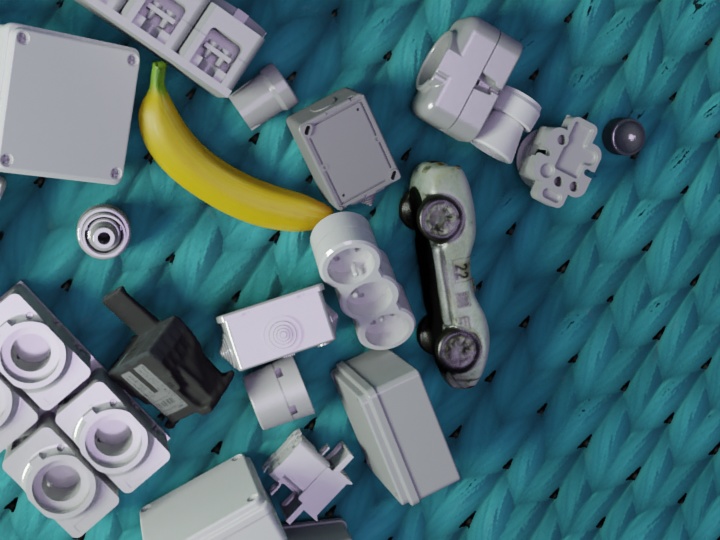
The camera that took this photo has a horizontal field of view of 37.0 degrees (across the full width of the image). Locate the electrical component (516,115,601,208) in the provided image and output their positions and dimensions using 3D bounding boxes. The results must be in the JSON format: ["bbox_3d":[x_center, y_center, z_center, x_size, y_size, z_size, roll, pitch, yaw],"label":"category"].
[{"bbox_3d":[0.172,-0.097,0.950,0.058,0.057,0.078,24,93,-16],"label":"electrical component"}]

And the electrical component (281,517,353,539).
[{"bbox_3d":[-0.060,0.285,0.957,0.109,0.056,0.108,-4,100,-13],"label":"electrical component"}]

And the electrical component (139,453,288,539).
[{"bbox_3d":[-0.124,0.218,0.904,0.109,0.109,0.056,-28,107,-8],"label":"electrical component"}]

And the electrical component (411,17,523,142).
[{"bbox_3d":[0.087,-0.165,0.920,0.059,0.054,0.095,27,92,-16],"label":"electrical component"}]

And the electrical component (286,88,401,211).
[{"bbox_3d":[-0.013,-0.098,0.907,0.062,0.061,0.096,-29,112,-7],"label":"electrical component"}]

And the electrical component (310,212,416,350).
[{"bbox_3d":[0.000,0.000,0.916,0.052,0.073,0.138,-24,134,5],"label":"electrical component"}]

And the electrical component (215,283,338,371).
[{"bbox_3d":[-0.070,0.048,0.895,0.100,0.100,0.048,-18,90,-10],"label":"electrical component"}]

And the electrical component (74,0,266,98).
[{"bbox_3d":[-0.153,-0.202,0.838,0.150,0.089,0.061,33,90,-16],"label":"electrical component"}]

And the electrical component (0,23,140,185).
[{"bbox_3d":[-0.235,-0.127,0.829,0.109,0.056,0.108,4,99,-41],"label":"electrical component"}]

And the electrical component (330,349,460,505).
[{"bbox_3d":[0.029,0.131,0.926,0.056,0.109,0.108,-24,104,-11],"label":"electrical component"}]

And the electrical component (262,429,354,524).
[{"bbox_3d":[-0.048,0.179,0.950,0.081,0.042,0.064,-46,104,-3],"label":"electrical component"}]

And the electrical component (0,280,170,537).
[{"bbox_3d":[-0.256,0.116,0.881,0.105,0.060,0.186,-41,106,-4],"label":"electrical component"}]

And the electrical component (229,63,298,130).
[{"bbox_3d":[-0.081,-0.143,0.892,0.046,0.040,0.040,-35,105,-1],"label":"electrical component"}]

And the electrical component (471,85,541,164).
[{"bbox_3d":[0.127,-0.127,0.940,0.045,0.045,0.055,31,91,-16],"label":"electrical component"}]

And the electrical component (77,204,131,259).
[{"bbox_3d":[-0.207,-0.030,0.868,0.043,0.062,0.043,-2,100,-13],"label":"electrical component"}]

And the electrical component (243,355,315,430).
[{"bbox_3d":[-0.071,0.106,0.927,0.047,0.055,0.055,-21,103,-6],"label":"electrical component"}]

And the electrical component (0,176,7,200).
[{"bbox_3d":[-0.347,-0.018,0.836,0.089,0.062,0.150,23,93,-16],"label":"electrical component"}]
